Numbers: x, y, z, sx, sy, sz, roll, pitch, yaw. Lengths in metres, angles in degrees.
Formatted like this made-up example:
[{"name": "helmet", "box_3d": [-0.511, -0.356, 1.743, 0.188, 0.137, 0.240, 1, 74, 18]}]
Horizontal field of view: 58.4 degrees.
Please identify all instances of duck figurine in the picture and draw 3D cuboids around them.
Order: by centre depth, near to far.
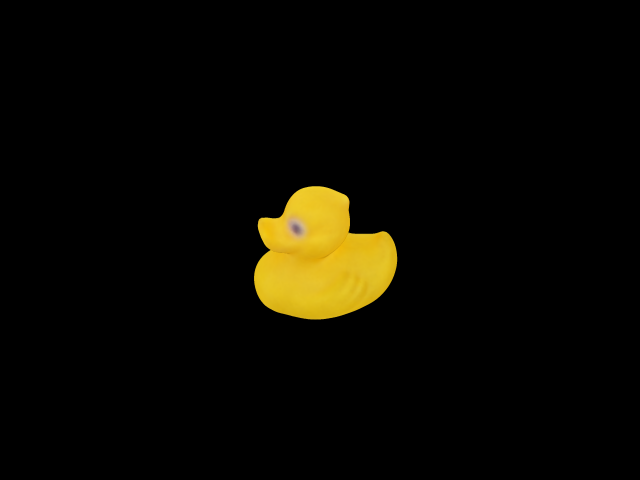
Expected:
[{"name": "duck figurine", "box_3d": [0.004, 0.001, 0.400, 0.104, 0.086, 0.077, -6, 43, -6]}]
